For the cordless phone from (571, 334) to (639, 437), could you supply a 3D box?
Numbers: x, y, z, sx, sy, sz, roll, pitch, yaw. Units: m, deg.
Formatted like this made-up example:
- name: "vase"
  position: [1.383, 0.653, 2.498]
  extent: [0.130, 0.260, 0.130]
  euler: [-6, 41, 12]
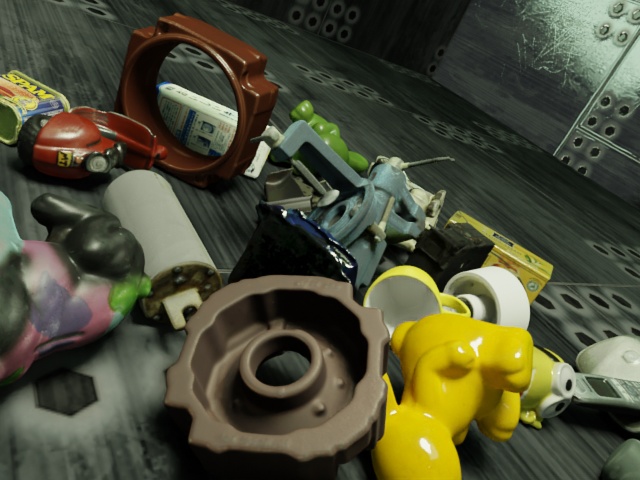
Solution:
- name: "cordless phone"
  position: [0.368, 0.180, 0.696]
  extent: [0.184, 0.088, 0.147]
  euler: [13, 28, -16]

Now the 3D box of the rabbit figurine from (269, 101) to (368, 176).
- name: "rabbit figurine"
  position: [0.001, -0.144, 0.932]
  extent: [0.159, 0.121, 0.170]
  euler: [39, 4, -23]

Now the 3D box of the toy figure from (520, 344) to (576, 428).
- name: "toy figure"
  position: [0.206, 0.146, 0.608]
  extent: [0.180, 0.082, 0.089]
  euler: [14, 32, -16]

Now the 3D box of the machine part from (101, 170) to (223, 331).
- name: "machine part"
  position: [-0.164, 0.001, 0.544]
  extent: [0.079, 0.079, 0.243]
  euler: [5, 32, -37]

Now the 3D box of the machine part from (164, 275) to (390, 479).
- name: "machine part"
  position: [-0.029, 0.103, 0.420]
  extent: [0.179, 0.056, 0.179]
  euler: [-3, 42, 3]

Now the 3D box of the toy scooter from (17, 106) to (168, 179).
- name: "toy scooter"
  position: [-0.271, -0.117, 0.670]
  extent: [0.135, 0.075, 0.184]
  euler: [19, 23, -3]

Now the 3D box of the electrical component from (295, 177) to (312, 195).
- name: "electrical component"
  position: [-0.031, -0.076, 0.874]
  extent: [0.063, 0.021, 0.094]
  euler: [27, 27, 1]

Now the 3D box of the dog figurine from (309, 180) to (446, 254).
- name: "dog figurine"
  position: [0.089, -0.049, 0.849]
  extent: [0.191, 0.121, 0.172]
  euler: [20, 4, 15]

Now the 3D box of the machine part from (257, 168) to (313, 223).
- name: "machine part"
  position: [-0.053, -0.058, 0.770]
  extent: [0.084, 0.039, 0.139]
  euler: [-15, 33, -1]

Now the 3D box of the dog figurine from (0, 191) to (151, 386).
- name: "dog figurine"
  position: [-0.209, 0.066, 0.355]
  extent: [0.191, 0.108, 0.219]
  euler: [15, 32, -28]

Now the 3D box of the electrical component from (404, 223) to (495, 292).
- name: "electrical component"
  position: [0.180, 0.035, 0.755]
  extent: [0.134, 0.114, 0.058]
  euler: [-4, 41, -43]

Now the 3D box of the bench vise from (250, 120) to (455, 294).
- name: "bench vise"
  position: [0.029, -0.062, 0.659]
  extent: [0.240, 0.223, 0.129]
  euler: [44, -24, -23]

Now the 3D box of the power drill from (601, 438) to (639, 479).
- name: "power drill"
  position: [0.419, 0.290, 0.550]
  extent: [0.207, 0.086, 0.232]
  euler: [-13, 43, -42]

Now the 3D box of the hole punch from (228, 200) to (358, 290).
- name: "hole punch"
  position: [-0.019, 0.035, 0.580]
  extent: [0.142, 0.115, 0.092]
  euler: [42, 22, 29]

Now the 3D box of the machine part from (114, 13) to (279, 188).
- name: "machine part"
  position: [-0.176, -0.190, 0.750]
  extent: [0.201, 0.200, 0.087]
  euler: [28, 28, 3]

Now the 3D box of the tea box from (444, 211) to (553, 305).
- name: "tea box"
  position: [0.259, 0.041, 0.836]
  extent: [0.170, 0.098, 0.068]
  euler: [34, 27, 13]

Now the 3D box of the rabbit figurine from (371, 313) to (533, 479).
- name: "rabbit figurine"
  position: [0.093, 0.145, 0.465]
  extent: [0.162, 0.121, 0.173]
  euler: [22, 51, 13]

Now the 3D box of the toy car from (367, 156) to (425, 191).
- name: "toy car"
  position: [0.146, -0.085, 0.995]
  extent: [0.056, 0.073, 0.202]
  euler: [4, 33, -32]
